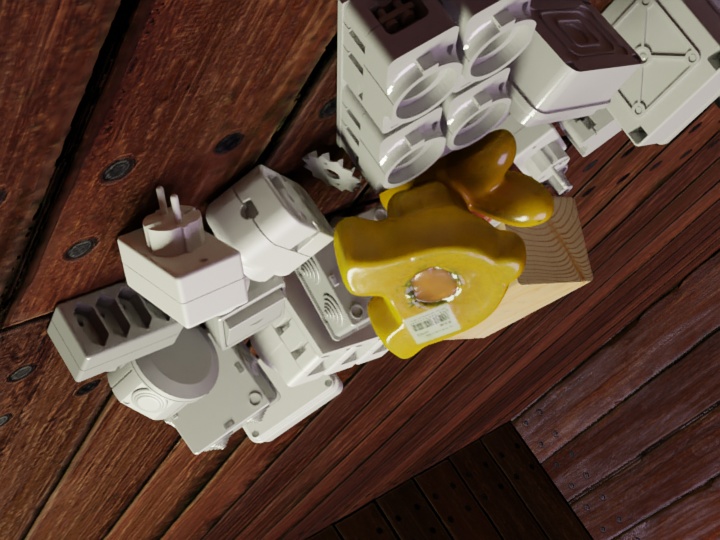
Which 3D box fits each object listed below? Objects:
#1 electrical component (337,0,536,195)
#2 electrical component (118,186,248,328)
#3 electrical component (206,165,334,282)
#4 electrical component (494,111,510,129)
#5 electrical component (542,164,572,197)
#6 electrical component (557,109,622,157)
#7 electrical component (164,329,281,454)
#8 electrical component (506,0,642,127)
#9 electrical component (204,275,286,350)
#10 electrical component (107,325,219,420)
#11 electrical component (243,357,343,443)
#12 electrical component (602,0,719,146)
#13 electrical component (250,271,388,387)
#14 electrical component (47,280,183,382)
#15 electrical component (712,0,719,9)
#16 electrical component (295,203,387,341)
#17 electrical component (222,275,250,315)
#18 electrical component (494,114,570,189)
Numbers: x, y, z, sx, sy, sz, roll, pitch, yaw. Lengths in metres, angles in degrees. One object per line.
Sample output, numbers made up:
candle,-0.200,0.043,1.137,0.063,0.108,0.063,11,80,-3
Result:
electrical component,0.046,-0.127,0.705,0.105,0.060,0.186,-31,164,-12
electrical component,-0.118,-0.017,0.692,0.047,0.083,0.075,-25,124,-30
electrical component,-0.066,-0.031,0.773,0.059,0.053,0.095,-37,164,11
electrical component,0.097,-0.129,0.836,0.048,0.048,0.062,-37,171,10
electrical component,0.185,-0.101,1.062,0.043,0.062,0.043,-32,164,-10
electrical component,0.224,-0.157,0.988,0.089,0.055,0.050,-37,164,8
electrical component,-0.133,0.106,0.965,0.100,0.099,0.048,-35,177,3
electrical component,0.144,-0.154,0.793,0.113,0.078,0.057,-17,154,-47
electrical component,-0.097,0.023,0.857,0.062,0.061,0.096,-30,164,-15
electrical component,-0.158,0.076,0.859,0.051,0.080,0.080,-39,165,36
electrical component,-0.084,0.127,1.160,0.113,0.078,0.057,-35,167,0
electrical component,0.244,-0.175,0.880,0.056,0.108,0.108,-14,154,-46
electrical component,-0.031,0.046,1.008,0.062,0.089,0.150,-45,161,32
electrical component,-0.182,0.049,0.788,0.083,0.047,0.075,-22,160,-38
electrical component,0.327,-0.218,0.904,0.056,0.109,0.108,-53,179,-39
electrical component,0.000,0.000,0.922,0.100,0.099,0.048,-27,176,-24
electrical component,-0.114,0.003,0.778,0.055,0.055,0.047,-37,160,8
electrical component,0.166,-0.106,0.984,0.047,0.075,0.083,-38,164,11
